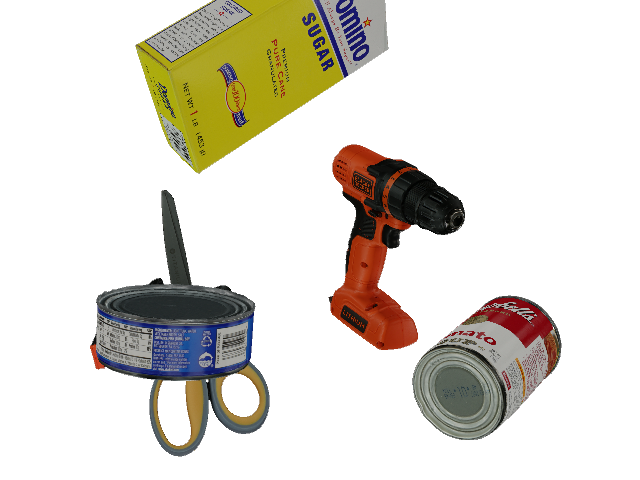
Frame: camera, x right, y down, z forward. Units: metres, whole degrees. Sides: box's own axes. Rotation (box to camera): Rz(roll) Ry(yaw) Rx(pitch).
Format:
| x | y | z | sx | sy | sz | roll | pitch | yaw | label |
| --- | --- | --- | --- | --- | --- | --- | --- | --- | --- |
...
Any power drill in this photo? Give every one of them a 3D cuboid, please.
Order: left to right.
| x | y | z | sx | sy | sz | roll | pitch | yaw | label |
| --- | --- | --- | --- | --- | --- | --- | --- | --- | --- |
| 0.071 | 0.011 | 1.076 | 0.057 | 0.188 | 0.185 | -8 | 26 | -31 | power drill |

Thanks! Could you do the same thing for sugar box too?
| x | y | z | sx | sy | sz | roll | pitch | yaw | label |
| --- | --- | --- | --- | --- | --- | --- | --- | --- | --- |
| -0.032 | -0.130 | 0.721 | 0.176 | 0.093 | 0.048 | -34 | 53 | -19 | sugar box |

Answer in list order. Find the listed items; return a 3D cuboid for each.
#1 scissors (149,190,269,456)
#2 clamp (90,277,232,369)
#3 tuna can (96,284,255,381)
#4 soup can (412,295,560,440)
| x | y | z | sx | sy | sz | roll | pitch | yaw | label |
| --- | --- | --- | --- | --- | --- | --- | --- | --- | --- |
| -0.081 | 0.060 | 0.795 | 0.096 | 0.201 | 0.016 | 5 | -19 | -4 | scissors |
| -0.177 | 0.087 | 1.167 | 0.120 | 0.039 | 0.171 | -6 | 24 | 31 | clamp |
| -0.079 | 0.049 | 0.582 | 0.086 | 0.034 | 0.086 | 4 | 9 | -1 | tuna can |
| 0.114 | 0.086 | 0.727 | 0.069 | 0.068 | 0.102 | 0 | 16 | 33 | soup can |
